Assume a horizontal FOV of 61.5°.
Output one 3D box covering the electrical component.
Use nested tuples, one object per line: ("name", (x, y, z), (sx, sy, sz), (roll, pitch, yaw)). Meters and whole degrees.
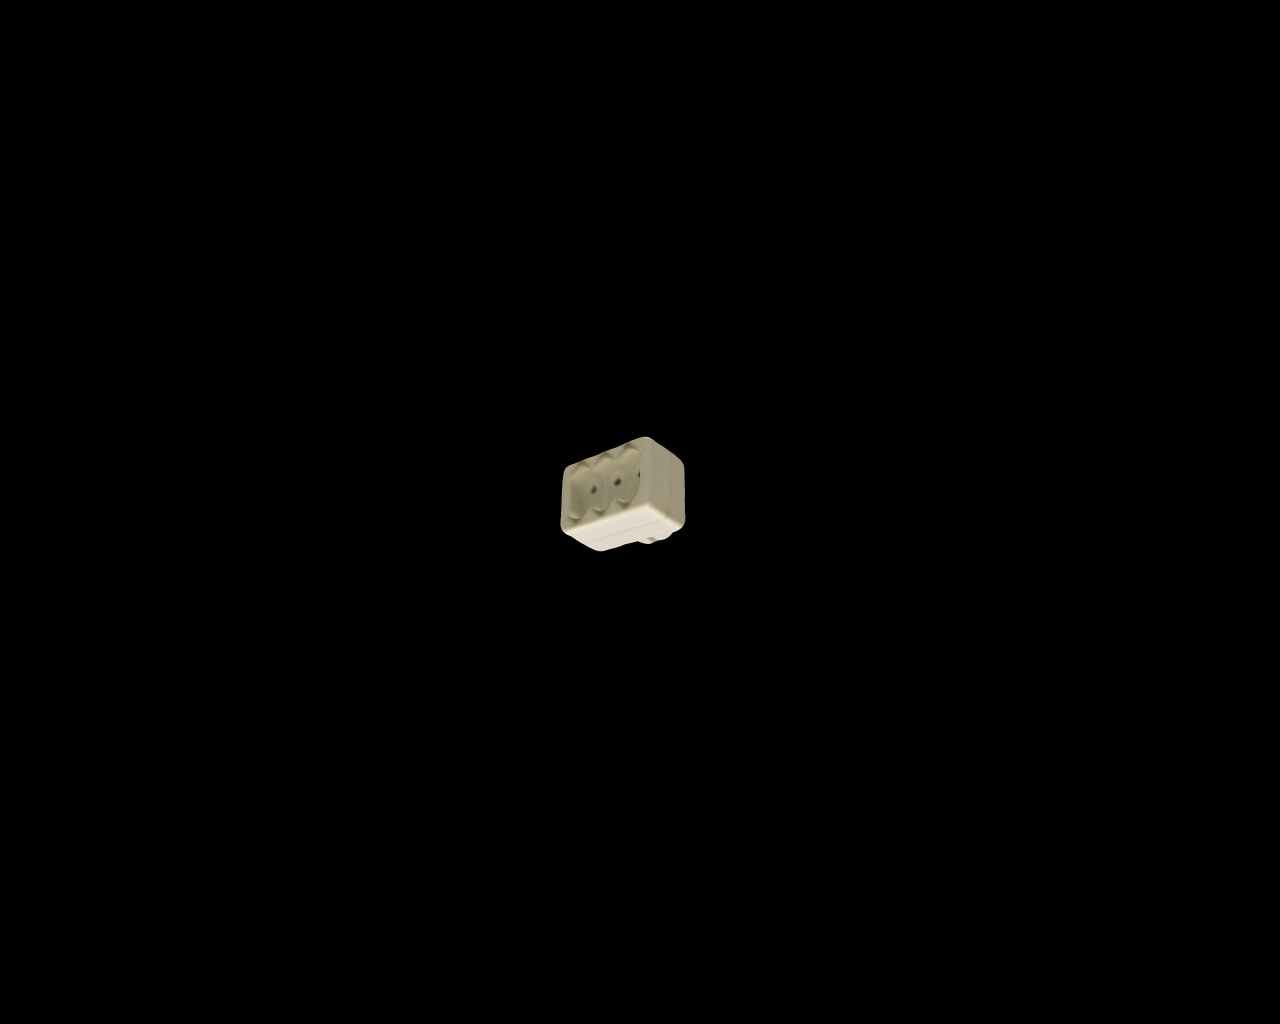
("electrical component", (0.001, -0.003, 0.650), (0.065, 0.047, 0.076), (-18, -32, 31))
